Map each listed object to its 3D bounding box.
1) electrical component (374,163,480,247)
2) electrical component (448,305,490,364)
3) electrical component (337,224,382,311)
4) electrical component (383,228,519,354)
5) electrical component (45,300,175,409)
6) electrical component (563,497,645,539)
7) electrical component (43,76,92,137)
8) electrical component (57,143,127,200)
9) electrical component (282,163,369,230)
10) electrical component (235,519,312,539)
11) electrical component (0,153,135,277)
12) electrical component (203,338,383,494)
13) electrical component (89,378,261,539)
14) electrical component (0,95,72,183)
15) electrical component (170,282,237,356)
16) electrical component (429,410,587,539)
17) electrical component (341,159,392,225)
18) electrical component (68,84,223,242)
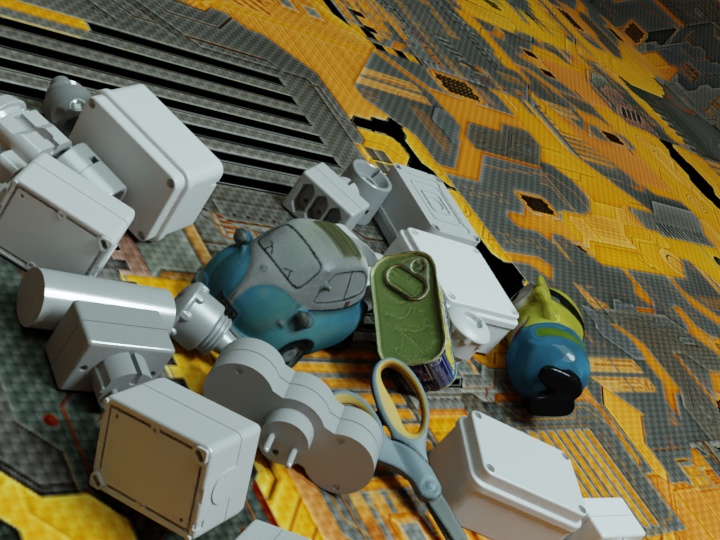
[{"bbox_3d":[0.066,-0.052,1.151,0.078,0.057,0.113,13,36,-41],"label":"electrical component"},{"bbox_3d":[0.085,0.066,0.986,0.048,0.062,0.048,30,27,-17],"label":"electrical component"},{"bbox_3d":[0.000,0.000,1.003,0.079,0.044,0.077,6,42,-47],"label":"electrical component"},{"bbox_3d":[0.086,0.021,1.064,0.109,0.056,0.108,14,35,-40],"label":"electrical component"},{"bbox_3d":[-0.158,0.065,0.701,0.066,0.047,0.076,11,38,-43],"label":"electrical component"},{"bbox_3d":[0.205,0.233,0.893,0.066,0.047,0.076,11,38,-43],"label":"electrical component"},{"bbox_3d":[-0.248,-0.140,0.912,0.043,0.043,0.062,12,36,-42],"label":"electrical component"},{"bbox_3d":[-0.213,-0.061,0.823,0.047,0.055,0.055,43,27,-1],"label":"electrical component"},{"bbox_3d":[-0.025,-0.070,1.070,0.066,0.047,0.077,42,33,7],"label":"electrical component"},{"bbox_3d":[-0.074,0.180,0.616,0.077,0.065,0.047,15,21,18],"label":"electrical component"},{"bbox_3d":[-0.219,-0.037,0.767,0.096,0.061,0.061,34,27,-10],"label":"electrical component"},{"bbox_3d":[-0.050,0.112,0.758,0.138,0.052,0.073,36,27,-7],"label":"electrical component"},{"bbox_3d":[-0.114,0.108,0.650,0.096,0.061,0.061,22,19,25],"label":"electrical component"},{"bbox_3d":[-0.261,-0.094,0.810,0.057,0.058,0.078,43,27,3],"label":"electrical component"},{"bbox_3d":[-0.114,0.043,0.795,0.062,0.048,0.048,41,26,-12],"label":"electrical component"},{"bbox_3d":[0.119,0.172,0.870,0.113,0.057,0.078,27,29,-22],"label":"electrical component"},{"bbox_3d":[0.000,-0.083,1.129,0.055,0.047,0.055,30,28,-18],"label":"electrical component"},{"bbox_3d":[-0.178,-0.087,0.874,0.113,0.078,0.057,45,34,11],"label":"electrical component"}]
